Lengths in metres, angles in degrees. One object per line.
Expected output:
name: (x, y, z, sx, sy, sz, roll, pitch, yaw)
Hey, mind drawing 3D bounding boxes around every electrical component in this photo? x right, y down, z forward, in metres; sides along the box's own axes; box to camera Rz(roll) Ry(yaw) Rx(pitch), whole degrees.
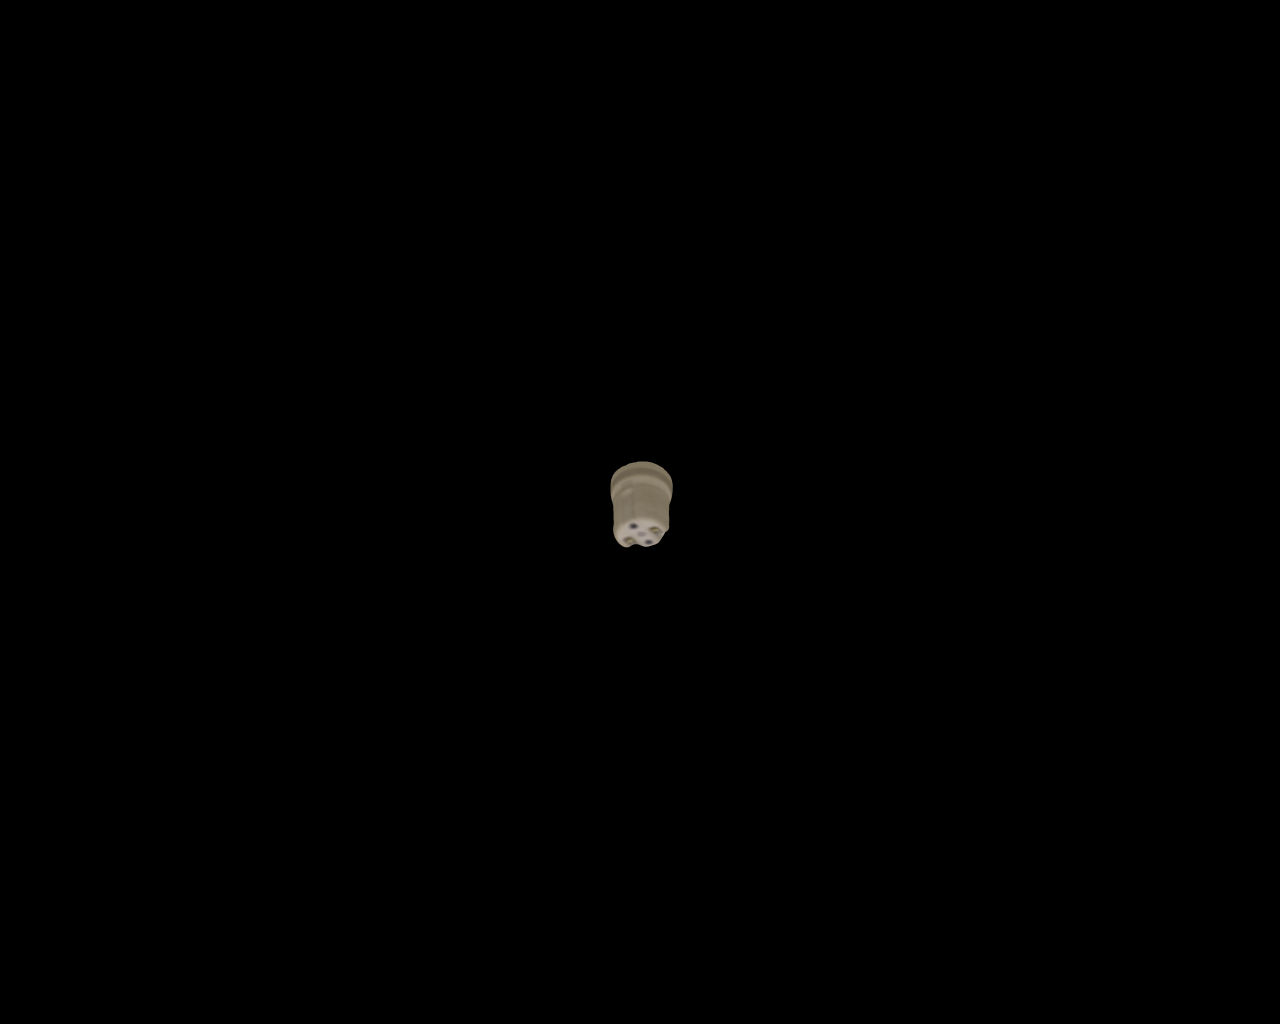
electrical component: (0.001, -0.003, 0.650, 0.040, 0.046, 0.040, 0, -44, 0)
